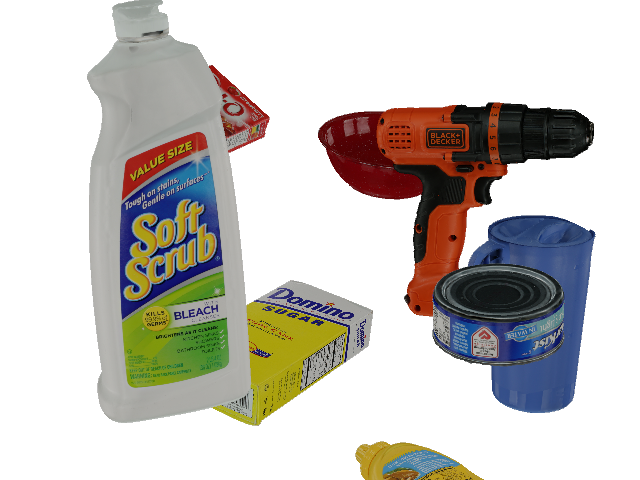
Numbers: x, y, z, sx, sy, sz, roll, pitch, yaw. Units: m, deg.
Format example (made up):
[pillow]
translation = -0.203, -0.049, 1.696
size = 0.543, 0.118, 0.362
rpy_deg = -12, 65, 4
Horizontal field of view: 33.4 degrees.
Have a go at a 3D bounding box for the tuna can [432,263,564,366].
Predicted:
[tuna can]
translation = 0.116, 0.046, 0.695
size = 0.086, 0.034, 0.086
rpy_deg = -3, 23, 1

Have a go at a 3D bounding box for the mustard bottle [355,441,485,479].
[mustard bottle]
translation = 0.099, 0.231, 0.970
size = 0.096, 0.058, 0.192
rpy_deg = -14, 24, -36

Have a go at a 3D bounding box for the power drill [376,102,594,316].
[power drill]
translation = 0.141, -0.026, 0.924
size = 0.185, 0.188, 0.057
rpy_deg = 3, 14, 22

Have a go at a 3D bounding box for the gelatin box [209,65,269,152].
[gelatin box]
translation = -0.104, -0.121, 1.000
size = 0.073, 0.030, 0.089
rpy_deg = -28, 62, -35

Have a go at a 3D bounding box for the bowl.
[bowl]
translation = 0.076, -0.089, 1.172
size = 0.162, 0.055, 0.162
rpy_deg = 3, 27, -2

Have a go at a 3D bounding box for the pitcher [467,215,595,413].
[pitcher]
translation = 0.271, 0.097, 1.381
size = 0.149, 0.243, 0.144
rpy_deg = 5, 19, 16

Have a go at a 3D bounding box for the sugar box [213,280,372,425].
[sugar box]
translation = -0.039, 0.091, 0.920
size = 0.093, 0.048, 0.175
rpy_deg = 20, 30, 28

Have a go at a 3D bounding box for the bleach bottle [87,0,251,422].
[bleach bottle]
translation = -0.102, -0.017, 0.652
size = 0.102, 0.251, 0.068
rpy_deg = -9, 21, -11
